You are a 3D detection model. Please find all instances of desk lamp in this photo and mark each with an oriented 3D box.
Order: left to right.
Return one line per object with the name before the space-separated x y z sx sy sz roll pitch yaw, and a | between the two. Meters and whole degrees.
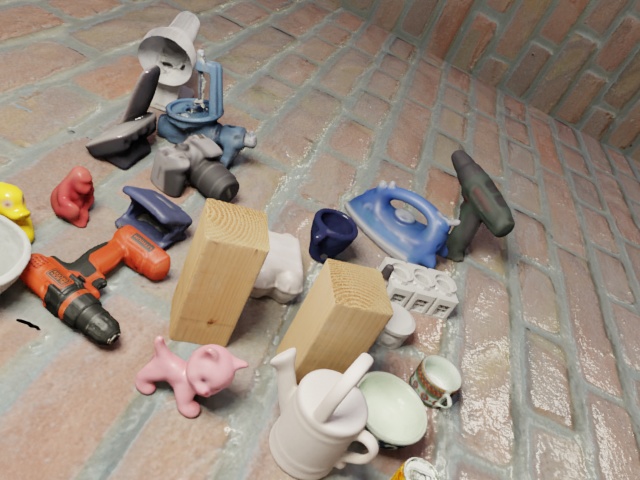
desk lamp | -0.335 -0.400 1.298 0.118 0.213 0.203 21 34 -10

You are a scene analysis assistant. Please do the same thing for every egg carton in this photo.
egg carton | -0.085 0.041 1.020 0.107 0.069 0.150 14 36 -19

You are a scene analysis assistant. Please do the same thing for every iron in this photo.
iron | 0.181 -0.054 1.268 0.258 0.141 0.119 37 35 14

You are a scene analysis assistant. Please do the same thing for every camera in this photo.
camera | -0.232 -0.135 1.122 0.136 0.100 0.143 41 36 19

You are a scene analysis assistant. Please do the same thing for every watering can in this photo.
watering can | 0.005 0.214 0.743 0.173 0.194 0.101 26 34 -2

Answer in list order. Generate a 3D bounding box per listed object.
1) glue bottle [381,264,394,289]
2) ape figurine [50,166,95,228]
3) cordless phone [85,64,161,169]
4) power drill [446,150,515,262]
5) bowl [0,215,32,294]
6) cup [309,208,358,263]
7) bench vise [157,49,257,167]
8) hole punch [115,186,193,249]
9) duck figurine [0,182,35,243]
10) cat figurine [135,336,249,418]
glue bottle | 0.081 0.105 0.959 0.037 0.173 0.078 -18 54 -47
ape figurine | -0.399 -0.079 0.939 0.076 0.092 0.078 33 34 9
cordless phone | -0.366 -0.245 1.097 0.094 0.185 0.147 25 34 -4
power drill | 0.337 -0.066 1.332 0.076 0.208 0.229 -5 46 -39
bowl | -0.477 0.032 0.754 0.168 0.074 0.167 19 35 -13
cup | 0.010 0.004 1.113 0.091 0.095 0.118 37 35 13
bench vise | -0.223 -0.278 1.210 0.208 0.219 0.121 15 36 -18
hole punch | -0.281 -0.048 0.982 0.108 0.091 0.101 36 35 12
duck figurine | -0.470 -0.048 0.854 0.104 0.086 0.078 37 35 14
cat figurine | -0.166 0.167 0.754 0.128 0.117 0.067 27 34 -1
